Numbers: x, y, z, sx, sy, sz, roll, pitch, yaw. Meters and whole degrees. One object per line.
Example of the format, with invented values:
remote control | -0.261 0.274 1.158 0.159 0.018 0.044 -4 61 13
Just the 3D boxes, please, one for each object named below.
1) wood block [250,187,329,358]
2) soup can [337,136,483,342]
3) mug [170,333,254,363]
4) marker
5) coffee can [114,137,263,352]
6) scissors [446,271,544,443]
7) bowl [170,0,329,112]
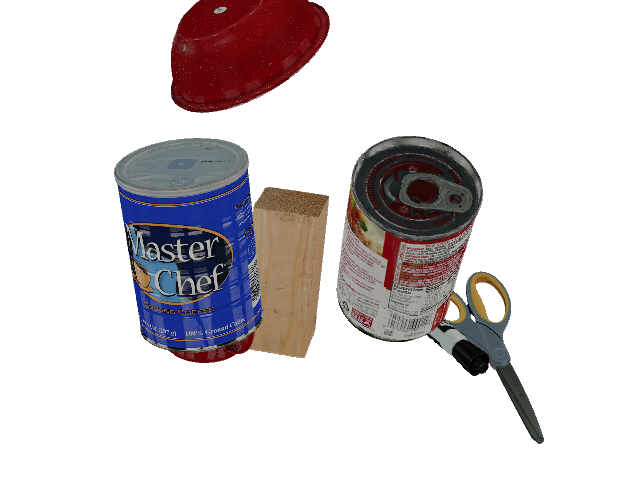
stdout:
wood block | -0.048 0.042 1.450 0.090 0.206 0.090 9 22 6
soup can | 0.046 0.002 0.584 0.068 0.068 0.102 0 -37 -5
mug | -0.103 0.069 1.030 0.093 0.081 0.117 -22 36 -39
marker | 0.085 0.064 0.791 0.020 0.020 0.121 0 25 -31
coffee can | -0.102 0.002 0.844 0.103 0.140 0.103 -3 26 2
scissors | 0.146 0.104 0.995 0.096 0.016 0.201 2 44 -1
bowl | -0.076 -0.187 0.958 0.162 0.162 0.055 0 -44 36
